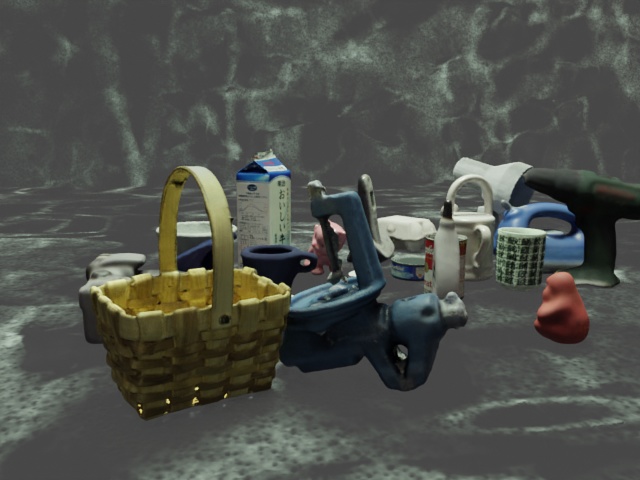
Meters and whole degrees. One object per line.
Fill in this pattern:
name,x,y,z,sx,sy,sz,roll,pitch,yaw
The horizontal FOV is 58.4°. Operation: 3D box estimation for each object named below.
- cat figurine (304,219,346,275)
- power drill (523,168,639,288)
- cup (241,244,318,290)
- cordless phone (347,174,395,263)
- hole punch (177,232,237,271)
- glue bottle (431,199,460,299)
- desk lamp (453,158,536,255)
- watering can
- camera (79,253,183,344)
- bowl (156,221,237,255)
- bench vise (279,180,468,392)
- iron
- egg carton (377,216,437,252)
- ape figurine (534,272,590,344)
cat figurine,0.010,0.004,1.118,0.067,0.118,0.127,-3,11,-16
power drill,0.479,-0.024,1.032,0.229,0.208,0.076,2,11,8
cup,-0.062,0.060,0.885,0.117,0.095,0.092,1,11,4
cordless phone,0.110,-0.049,1.220,0.094,0.185,0.148,2,11,12
hole punch,-0.210,0.030,1.046,0.101,0.091,0.109,3,11,16
glue bottle,0.190,0.025,0.866,0.037,0.173,0.078,0,11,1
desk lamp,0.369,-0.074,1.280,0.202,0.213,0.118,10,15,42
watering can,0.275,-0.028,1.087,0.101,0.194,0.172,-7,13,-32
camera,-0.255,0.072,0.803,0.137,0.101,0.143,-2,11,-12
bowl,-0.257,0.009,1.203,0.167,0.075,0.167,0,11,0
bench vise,0.052,0.045,0.635,0.207,0.220,0.121,0,11,0
iron,0.467,-0.011,1.143,0.258,0.141,0.118,-1,11,-8
egg carton,0.195,-0.016,1.356,0.149,0.069,0.107,10,15,41
ape figurine,0.319,0.087,0.760,0.078,0.092,0.076,-5,12,-27
